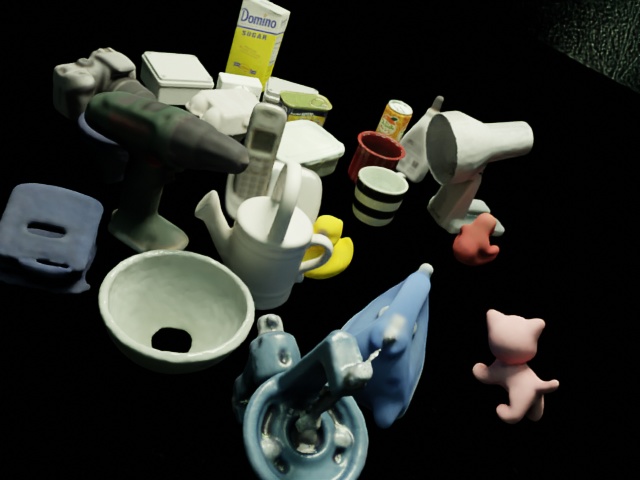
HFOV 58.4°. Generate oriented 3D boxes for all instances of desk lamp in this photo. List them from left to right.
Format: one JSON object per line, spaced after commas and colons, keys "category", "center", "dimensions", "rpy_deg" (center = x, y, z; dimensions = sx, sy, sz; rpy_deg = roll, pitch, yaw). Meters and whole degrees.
{"category": "desk lamp", "center": [0.268, -0.121, 1.015], "dimensions": [0.204, 0.213, 0.117], "rpy_deg": [3, 41, -24]}

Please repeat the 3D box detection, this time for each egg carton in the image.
{"category": "egg carton", "center": [-0.163, -0.225, 1.044], "dimensions": [0.151, 0.069, 0.107], "rpy_deg": [-16, 51, -40]}

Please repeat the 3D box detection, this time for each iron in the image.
{"category": "iron", "center": [0.097, 0.099, 0.712], "dimensions": [0.118, 0.141, 0.259], "rpy_deg": [29, 37, 9]}

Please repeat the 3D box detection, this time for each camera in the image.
{"category": "camera", "center": [-0.344, -0.248, 0.954], "dimensions": [0.136, 0.101, 0.143], "rpy_deg": [36, 39, 18]}

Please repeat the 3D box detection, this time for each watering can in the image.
{"category": "watering can", "center": [-0.068, -0.012, 0.722], "dimensions": [0.173, 0.194, 0.100], "rpy_deg": [0, 42, -27]}

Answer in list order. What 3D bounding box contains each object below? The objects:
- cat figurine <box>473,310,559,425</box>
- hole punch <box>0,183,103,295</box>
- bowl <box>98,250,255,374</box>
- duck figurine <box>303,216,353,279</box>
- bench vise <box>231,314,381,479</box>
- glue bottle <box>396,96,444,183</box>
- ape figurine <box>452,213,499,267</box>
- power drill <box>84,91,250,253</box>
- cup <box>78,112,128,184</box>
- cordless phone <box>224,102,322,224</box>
{"category": "cat figurine", "center": [0.258, 0.155, 0.745], "dimensions": [0.067, 0.118, 0.127], "rpy_deg": [-2, 43, -29]}
{"category": "hole punch", "center": [-0.315, -0.001, 0.669], "dimensions": [0.109, 0.091, 0.101], "rpy_deg": [12, 38, -13]}
{"category": "bowl", "center": [-0.163, 0.091, 0.644], "dimensions": [0.167, 0.075, 0.167], "rpy_deg": [14, 37, -11]}
{"category": "duck figurine", "center": [0.008, 0.003, 0.833], "dimensions": [0.105, 0.086, 0.077], "rpy_deg": [-5, 44, -32]}
{"category": "bench vise", "center": [-0.027, 0.140, 0.531], "dimensions": [0.122, 0.219, 0.207], "rpy_deg": [-14, 49, -38]}
{"category": "glue bottle", "center": [0.200, -0.201, 1.113], "dimensions": [0.037, 0.173, 0.078], "rpy_deg": [-20, 53, -42]}
{"category": "ape figurine", "center": [0.270, -0.005, 0.973], "dimensions": [0.076, 0.092, 0.077], "rpy_deg": [-6, 45, -32]}
{"category": "power drill", "center": [-0.201, -0.079, 0.726], "dimensions": [0.229, 0.208, 0.076], "rpy_deg": [32, 38, 12]}
{"category": "cup", "center": [-0.299, -0.137, 0.844], "dimensions": [0.091, 0.095, 0.118], "rpy_deg": [30, 37, 10]}
{"category": "cordless phone", "center": [-0.058, -0.106, 0.852], "dimensions": [0.148, 0.185, 0.094], "rpy_deg": [9, 38, -17]}
